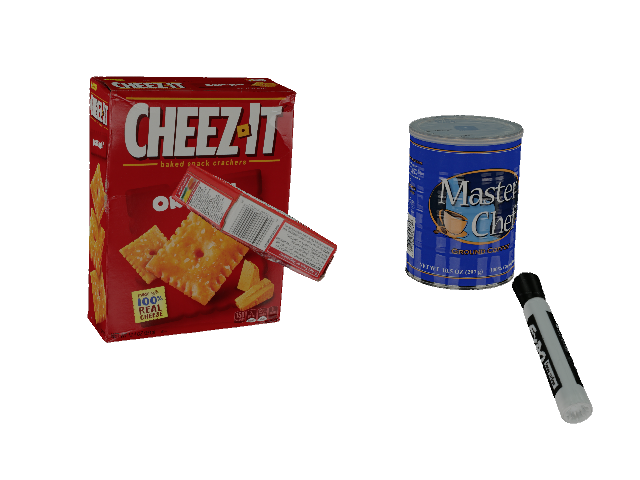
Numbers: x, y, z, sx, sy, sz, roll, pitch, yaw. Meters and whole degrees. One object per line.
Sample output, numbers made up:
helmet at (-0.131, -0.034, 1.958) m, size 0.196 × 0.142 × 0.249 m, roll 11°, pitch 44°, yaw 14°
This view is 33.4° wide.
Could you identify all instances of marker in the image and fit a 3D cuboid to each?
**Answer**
marker at (0.143, 0.063, 0.669) m, size 0.020 × 0.020 × 0.121 m, roll 0°, pitch 40°, yaw -8°

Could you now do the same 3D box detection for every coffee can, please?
coffee can at (0.131, -0.037, 0.984) m, size 0.103 × 0.140 × 0.103 m, roll 0°, pitch 18°, yaw 0°

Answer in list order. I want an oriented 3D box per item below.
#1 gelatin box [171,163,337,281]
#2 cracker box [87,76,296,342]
gelatin box at (-0.043, -0.011, 0.694) m, size 0.089 × 0.030 × 0.073 m, roll 29°, pitch 2°, yaw -37°
cracker box at (-0.111, -0.028, 0.911) m, size 0.164 × 0.214 × 0.072 m, roll -4°, pitch 19°, yaw -26°
